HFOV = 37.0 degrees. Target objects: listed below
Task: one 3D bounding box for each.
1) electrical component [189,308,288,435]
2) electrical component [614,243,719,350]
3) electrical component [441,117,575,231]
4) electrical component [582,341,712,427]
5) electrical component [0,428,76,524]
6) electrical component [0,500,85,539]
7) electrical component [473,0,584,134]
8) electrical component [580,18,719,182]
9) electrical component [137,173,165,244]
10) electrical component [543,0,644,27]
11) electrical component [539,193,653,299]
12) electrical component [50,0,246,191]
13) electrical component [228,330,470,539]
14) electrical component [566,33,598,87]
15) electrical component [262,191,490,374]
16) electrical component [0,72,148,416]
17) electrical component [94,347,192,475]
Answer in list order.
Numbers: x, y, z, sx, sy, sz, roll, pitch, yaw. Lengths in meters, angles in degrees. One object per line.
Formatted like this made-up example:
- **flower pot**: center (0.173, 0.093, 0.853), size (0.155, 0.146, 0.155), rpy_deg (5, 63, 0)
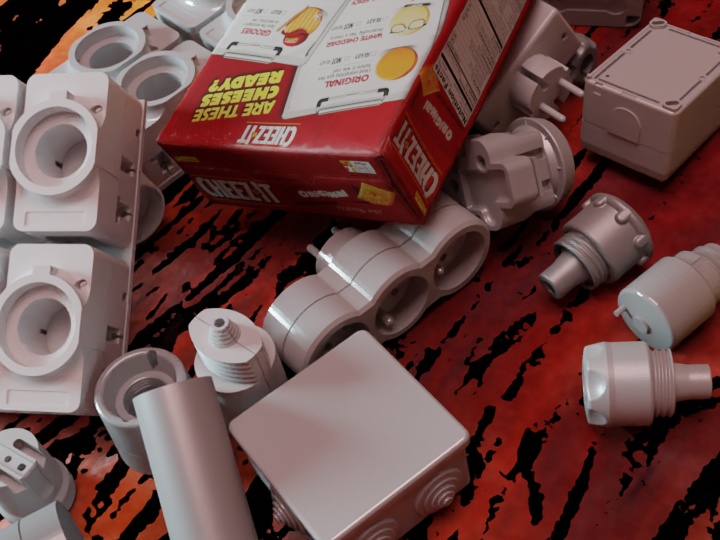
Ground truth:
- **electrical component**: center (-0.064, 0.051, 0.566), size (0.043, 0.081, 0.043), rpy_deg (-6, 50, 7)
- **electrical component**: center (0.175, 0.009, 0.577), size (0.078, 0.040, 0.040), rpy_deg (-36, 53, -17)
- **electrical component**: center (0.088, -0.057, 0.633), size (0.057, 0.058, 0.078), rpy_deg (-20, 13, -25)
- **electrical component**: center (0.144, 0.057, 0.542), size (0.062, 0.043, 0.043), rpy_deg (-3, 51, 9)
- **electrical component**: center (-0.176, 0.109, 0.565), size (0.040, 0.046, 0.040), rpy_deg (-6, 50, 7)
- **electrical component**: center (-0.120, 0.165, 0.503), size (0.074, 0.052, 0.138), rpy_deg (-27, 51, -10)
- **electrical component**: center (0.106, -0.118, 0.670), size (0.076, 0.047, 0.083), rpy_deg (41, 97, 35)
- **electrical component**: center (0.187, -0.105, 0.659), size (0.062, 0.061, 0.096), rpy_deg (30, 54, 31)
- **electrical component**: center (-0.169, -0.063, 0.682), size (0.077, 0.079, 0.043), rpy_deg (33, 62, 32)
- **electrical component**: center (0.157, -0.226, 0.726), size (0.078, 0.113, 0.057), rpy_deg (7, 56, 17)
- **electrical component**: center (0.128, -0.009, 0.601), size (0.062, 0.048, 0.048), rpy_deg (-39, 54, -11)
- **electrical component**: center (-0.114, -0.149, 0.754), size (0.186, 0.060, 0.105), rpy_deg (-41, 55, -21)
- **electrical component**: center (-0.003, 0.092, 0.541), size (0.100, 0.048, 0.100), rpy_deg (-35, 53, -16)
- **electrical component**: center (0.126, -0.146, 0.719), size (0.061, 0.035, 0.035), rpy_deg (29, 62, 33)
- **electrical component**: center (0.000, 0.000, 0.613), size (0.138, 0.052, 0.074), rpy_deg (-37, 54, -18)
- **electrical component**: center (-0.188, -0.014, 0.606), size (0.105, 0.060, 0.186), rpy_deg (0, 80, 12)
- **electrical component**: center (-0.111, 0.075, 0.579), size (0.055, 0.047, 0.055), rpy_deg (-6, 50, 7)
